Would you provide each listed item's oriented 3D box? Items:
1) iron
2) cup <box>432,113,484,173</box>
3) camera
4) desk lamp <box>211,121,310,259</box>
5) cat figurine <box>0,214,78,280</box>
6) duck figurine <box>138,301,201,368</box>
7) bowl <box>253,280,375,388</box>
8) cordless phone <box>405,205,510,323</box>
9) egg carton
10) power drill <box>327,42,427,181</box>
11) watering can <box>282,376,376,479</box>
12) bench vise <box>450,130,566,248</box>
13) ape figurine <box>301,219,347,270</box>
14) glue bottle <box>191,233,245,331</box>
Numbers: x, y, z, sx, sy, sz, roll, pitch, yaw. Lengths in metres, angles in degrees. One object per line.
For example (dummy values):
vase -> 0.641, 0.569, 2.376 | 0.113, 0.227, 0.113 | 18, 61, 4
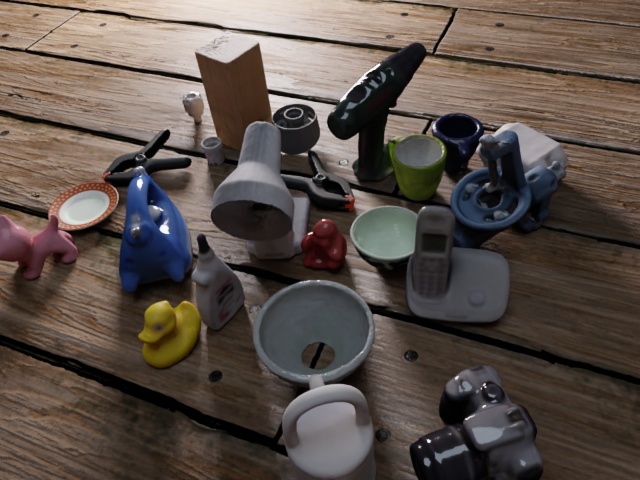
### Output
iron -> -0.290, -0.042, 0.955 | 0.118, 0.142, 0.258 | -13, 47, -6
cup -> 0.249, -0.160, 1.040 | 0.091, 0.095, 0.117 | -5, 47, 1
camera -> 0.173, 0.231, 0.676 | 0.137, 0.101, 0.143 | -16, 47, -9
desk lamp -> -0.087, -0.063, 0.903 | 0.118, 0.214, 0.203 | 0, 47, 7
cat figurine -> -0.487, 0.002, 0.951 | 0.128, 0.118, 0.067 | -30, 51, -21
duck figurine -> -0.222, 0.122, 0.831 | 0.077, 0.086, 0.105 | 20, 52, 23
bowl -> -0.006, 0.141, 0.798 | 0.167, 0.075, 0.167 | -3, 47, 3
cordless phone -> 0.195, 0.031, 0.803 | 0.147, 0.185, 0.094 | 2, 47, 8
egg carton -> 0.363, -0.150, 1.035 | 0.107, 0.069, 0.150 | -33, 52, -23
power drill -> 0.109, -0.220, 1.033 | 0.075, 0.209, 0.230 | 33, 58, 31
watering can -> 0.015, 0.226, 0.633 | 0.101, 0.194, 0.172 | -30, 51, -20
bench vise -> 0.287, -0.097, 0.890 | 0.208, 0.220, 0.121 | -38, 54, -26
ape figurine -> 0.008, 0.003, 0.914 | 0.076, 0.092, 0.077 | -28, 50, -19
glue bottle -> -0.154, 0.054, 0.828 | 0.037, 0.173, 0.078 | 20, 52, 23
